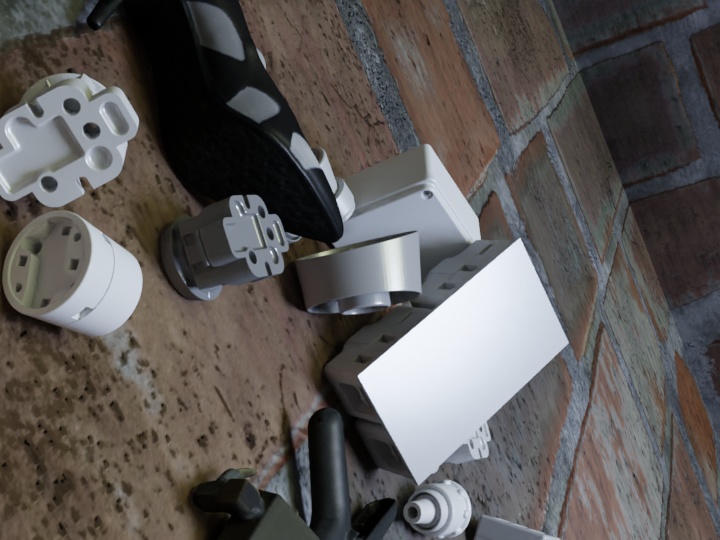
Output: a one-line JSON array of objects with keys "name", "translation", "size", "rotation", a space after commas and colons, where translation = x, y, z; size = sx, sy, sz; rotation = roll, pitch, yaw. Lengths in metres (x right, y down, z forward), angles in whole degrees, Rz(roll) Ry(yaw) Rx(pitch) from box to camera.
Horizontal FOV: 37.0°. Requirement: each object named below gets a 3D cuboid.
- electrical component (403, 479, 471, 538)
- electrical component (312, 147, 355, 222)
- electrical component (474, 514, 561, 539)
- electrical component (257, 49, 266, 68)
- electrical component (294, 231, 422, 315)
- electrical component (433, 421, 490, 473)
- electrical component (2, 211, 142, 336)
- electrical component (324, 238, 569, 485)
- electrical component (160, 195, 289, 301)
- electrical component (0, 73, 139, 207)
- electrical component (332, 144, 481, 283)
[{"name": "electrical component", "translation": [0.058, 0.196, 0.879], "size": [0.062, 0.048, 0.048], "rotation": [13, 60, -56]}, {"name": "electrical component", "translation": [-0.035, -0.065, 0.870], "size": [0.055, 0.045, 0.045], "rotation": [56, 27, -33]}, {"name": "electrical component", "translation": [0.137, 0.271, 0.982], "size": [0.047, 0.066, 0.076], "rotation": [31, 74, -57]}, {"name": "electrical component", "translation": [-0.094, -0.149, 0.800], "size": [0.077, 0.044, 0.079], "rotation": [68, 22, -7]}, {"name": "electrical component", "translation": [0.000, 0.000, 0.832], "size": [0.099, 0.099, 0.064], "rotation": [12, 67, -64]}, {"name": "electrical component", "translation": [0.073, 0.144, 0.934], "size": [0.078, 0.057, 0.058], "rotation": [14, 60, -64]}, {"name": "electrical component", "translation": [-0.145, 0.004, 0.549], "size": [0.047, 0.055, 0.055], "rotation": [39, 38, -58]}, {"name": "electrical component", "translation": [0.070, 0.068, 0.870], "size": [0.186, 0.060, 0.105], "rotation": [-38, 112, -26]}, {"name": "electrical component", "translation": [-0.089, -0.013, 0.686], "size": [0.078, 0.057, 0.058], "rotation": [-12, 83, -68]}, {"name": "electrical component", "translation": [-0.155, -0.071, 0.566], "size": [0.058, 0.078, 0.057], "rotation": [61, 3, -22]}, {"name": "electrical component", "translation": [0.036, -0.039, 0.931], "size": [0.108, 0.109, 0.056], "rotation": [51, 27, -40]}]
